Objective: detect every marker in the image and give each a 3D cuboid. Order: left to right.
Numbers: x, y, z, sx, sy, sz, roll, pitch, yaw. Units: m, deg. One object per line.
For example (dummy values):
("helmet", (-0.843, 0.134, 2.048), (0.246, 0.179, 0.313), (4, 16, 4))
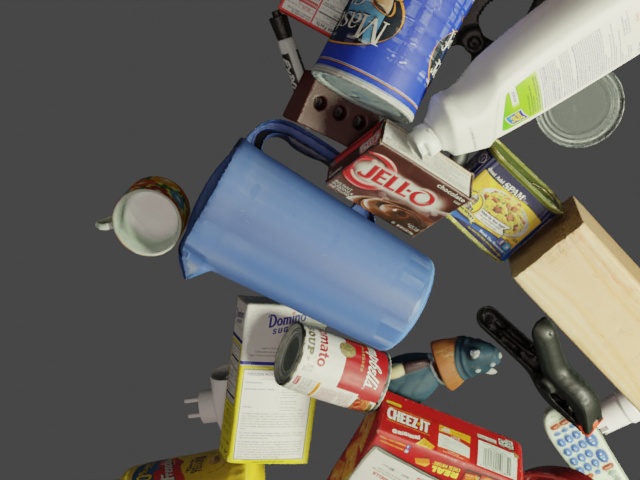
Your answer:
("marker", (-0.024, -0.169, 1.058), (0.020, 0.020, 0.121), (-16, 107, 10))

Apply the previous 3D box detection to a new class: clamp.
("clamp", (0.138, -0.193, 1.026), (0.164, 0.036, 0.210), (41, 105, -3))
("clamp", (0.232, 0.132, 1.108), (0.039, 0.120, 0.171), (-39, 115, -11))

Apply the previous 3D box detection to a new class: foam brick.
("foam brick", (0.013, -0.126, 1.039), (0.078, 0.051, 0.053), (23, 95, -18))

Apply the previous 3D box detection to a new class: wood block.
("wood block", (0.291, 0.068, 1.075), (0.090, 0.090, 0.206), (-41, 101, 17))

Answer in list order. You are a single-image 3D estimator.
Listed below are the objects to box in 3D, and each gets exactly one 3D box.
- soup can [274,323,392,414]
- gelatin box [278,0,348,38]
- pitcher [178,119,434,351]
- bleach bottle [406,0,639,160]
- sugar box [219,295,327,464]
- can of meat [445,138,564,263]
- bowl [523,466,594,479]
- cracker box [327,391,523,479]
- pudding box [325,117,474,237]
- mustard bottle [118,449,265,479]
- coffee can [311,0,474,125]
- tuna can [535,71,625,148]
("soup can", (0.012, 0.130, 1.086), (0.102, 0.068, 0.068), (21, 111, -18))
("gelatin box", (0.011, -0.243, 1.021), (0.073, 0.030, 0.089), (28, 104, -5))
("pitcher", (-0.007, 0.001, 1.069), (0.242, 0.145, 0.149), (29, 122, -9))
("bleach bottle", (0.187, -0.156, 0.958), (0.251, 0.068, 0.102), (-33, 141, -2))
("sugar box", (-0.050, 0.149, 1.133), (0.093, 0.048, 0.176), (5, 98, -21))
("can of meat", (0.177, -0.038, 1.067), (0.102, 0.057, 0.084), (42, 110, -9))
("bowl", (0.265, 0.300, 1.160), (0.162, 0.055, 0.162), (18, 128, 24))
("cracker box", (0.097, 0.275, 1.147), (0.164, 0.072, 0.214), (21, 127, -6))
("pudding box", (0.076, -0.058, 1.018), (0.113, 0.039, 0.090), (28, 143, -22))
("mustard bottle", (-0.161, 0.276, 1.187), (0.192, 0.096, 0.058), (-12, 109, 9))
("coffee can", (0.069, -0.190, 0.962), (0.103, 0.103, 0.140), (27, 89, -5))
("tuna can", (0.250, -0.135, 1.037), (0.086, 0.033, 0.086), (2, 110, 4))
